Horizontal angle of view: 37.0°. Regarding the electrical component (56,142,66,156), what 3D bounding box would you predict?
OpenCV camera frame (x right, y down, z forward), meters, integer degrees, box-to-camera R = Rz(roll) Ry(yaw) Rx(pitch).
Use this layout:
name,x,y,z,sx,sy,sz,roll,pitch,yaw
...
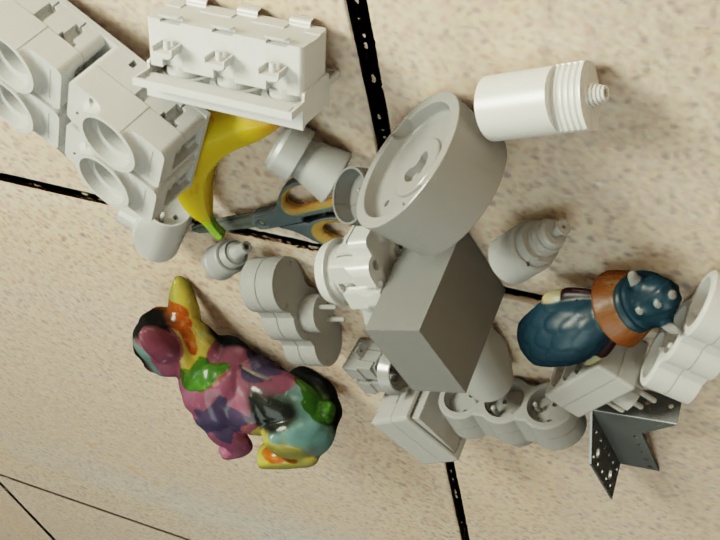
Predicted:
name,x,y,z,sx,sy,sz,roll,pitch,yaw
electrical component,-0.236,-0.111,0.928,0.043,0.043,0.062,-11,135,45

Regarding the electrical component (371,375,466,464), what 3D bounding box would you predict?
name,x,y,z,sx,sy,sz,roll,pitch,yaw
electrical component,0.072,0.151,1.081,0.096,0.061,0.061,41,146,-24

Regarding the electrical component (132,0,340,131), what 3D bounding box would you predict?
name,x,y,z,sx,sy,sz,roll,pitch,yaw
electrical component,-0.085,-0.145,0.744,0.121,0.078,0.063,15,126,17

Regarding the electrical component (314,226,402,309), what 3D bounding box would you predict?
name,x,y,z,sx,sy,sz,roll,pitch,yaw
electrical component,0.000,0.000,0.882,0.057,0.058,0.078,-5,130,33

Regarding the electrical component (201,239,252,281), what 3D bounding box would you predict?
name,x,y,z,sx,sy,sz,roll,pitch,yaw
electrical component,-0.121,-0.013,1.001,0.035,0.035,0.061,39,144,-21

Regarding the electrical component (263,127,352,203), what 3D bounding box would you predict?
name,x,y,z,sx,sy,sz,roll,pitch,yaw
electrical component,-0.041,-0.084,0.825,0.055,0.045,0.045,30,149,-7

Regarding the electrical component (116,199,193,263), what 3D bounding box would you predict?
name,x,y,z,sx,sy,sz,roll,pitch,yaw
electrical component,-0.198,-0.051,0.990,0.079,0.043,0.077,28,149,-5

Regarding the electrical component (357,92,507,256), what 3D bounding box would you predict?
name,x,y,z,sx,sy,sz,roll,pitch,yaw
electrical component,0.054,-0.060,0.737,0.060,0.108,0.108,32,149,-22

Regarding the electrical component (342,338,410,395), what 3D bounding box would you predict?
name,x,y,z,sx,sy,sz,roll,pitch,yaw
electrical component,0.022,0.096,1.053,0.055,0.048,0.066,4,143,45

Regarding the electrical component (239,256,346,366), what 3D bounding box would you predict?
name,x,y,z,sx,sy,sz,roll,pitch,yaw
electrical component,-0.049,0.041,1.012,0.074,0.052,0.138,-1,141,31

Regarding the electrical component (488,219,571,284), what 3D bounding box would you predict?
name,x,y,z,sx,sy,sz,roll,pitch,yaw
electrical component,0.129,-0.018,0.806,0.040,0.040,0.078,33,148,-13

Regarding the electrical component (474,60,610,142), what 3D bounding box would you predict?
name,x,y,z,sx,sy,sz,roll,pitch,yaw
electrical component,0.118,-0.106,0.678,0.081,0.043,0.043,-2,140,38

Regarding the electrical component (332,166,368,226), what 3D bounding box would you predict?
name,x,y,z,sx,sy,sz,roll,pitch,yaw
electrical component,0.025,-0.053,0.813,0.081,0.043,0.043,3,164,-36

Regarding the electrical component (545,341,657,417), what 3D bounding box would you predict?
name,x,y,z,sx,sy,sz,roll,pitch,yaw
electrical component,0.214,0.095,0.908,0.076,0.047,0.083,32,148,-8

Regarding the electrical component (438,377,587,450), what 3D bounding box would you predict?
name,x,y,z,sx,sy,sz,roll,pitch,yaw
electrical component,0.149,0.143,1.023,0.138,0.052,0.073,2,142,34

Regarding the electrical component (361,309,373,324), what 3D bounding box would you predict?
name,x,y,z,sx,sy,sz,roll,pitch,yaw
electrical component,0.016,0.022,0.945,0.045,0.045,0.055,6,143,30

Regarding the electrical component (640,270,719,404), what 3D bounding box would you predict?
name,x,y,z,sx,sy,sz,roll,pitch,yaw
electrical component,0.271,0.059,0.808,0.074,0.052,0.138,23,148,4

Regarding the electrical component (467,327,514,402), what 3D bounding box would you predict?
name,x,y,z,sx,sy,sz,roll,pitch,yaw
electrical component,0.091,0.079,0.976,0.079,0.044,0.077,3,143,33

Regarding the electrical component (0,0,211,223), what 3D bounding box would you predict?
name,x,y,z,sx,sy,sz,roll,pitch,yaw
electrical component,-0.213,-0.130,0.826,0.186,0.060,0.105,38,149,4
